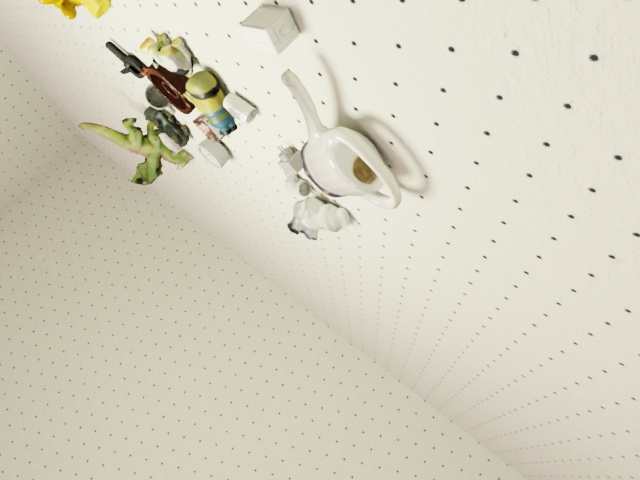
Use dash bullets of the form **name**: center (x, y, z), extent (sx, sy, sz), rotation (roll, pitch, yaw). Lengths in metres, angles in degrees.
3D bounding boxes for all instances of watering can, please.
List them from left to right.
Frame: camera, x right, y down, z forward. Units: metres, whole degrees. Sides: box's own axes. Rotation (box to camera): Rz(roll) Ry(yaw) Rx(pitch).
- **watering can**: center (0.025, -0.186, 1.038), extent (0.345, 0.105, 0.224), rotation (45, -16, -16)

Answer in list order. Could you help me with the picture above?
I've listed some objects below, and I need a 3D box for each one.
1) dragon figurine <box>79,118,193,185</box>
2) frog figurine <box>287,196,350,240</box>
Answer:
- **dragon figurine**: center (-0.682, -0.328, 1.952), extent (0.412, 0.243, 0.121), rotation (-9, -4, -37)
- **frog figurine**: center (0.004, -0.073, 1.442), extent (0.157, 0.126, 0.135), rotation (-27, -55, 33)
